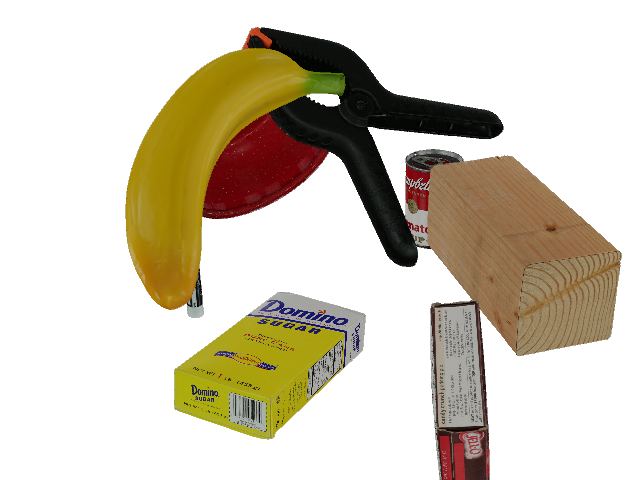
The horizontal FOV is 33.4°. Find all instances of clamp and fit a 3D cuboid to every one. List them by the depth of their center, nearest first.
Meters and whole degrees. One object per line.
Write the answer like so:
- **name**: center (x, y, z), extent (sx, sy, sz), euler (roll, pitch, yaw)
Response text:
- **clamp**: center (0.025, -0.084, 0.808), extent (0.210, 0.164, 0.036), euler (31, -33, -4)

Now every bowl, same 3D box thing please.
- **bowl**: center (-0.070, -0.094, 1.006), extent (0.162, 0.055, 0.162), euler (-21, 35, 15)

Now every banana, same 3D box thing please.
- **banana**: center (-0.053, -0.046, 0.528), extent (0.070, 0.037, 0.197), euler (18, 46, 15)

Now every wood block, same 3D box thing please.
- **wood block**: center (0.177, 0.006, 0.973), extent (0.090, 0.090, 0.206), euler (-8, 29, -14)

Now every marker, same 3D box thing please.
- **marker**: center (-0.144, 0.033, 1.199), extent (0.020, 0.121, 0.020), euler (-1, 31, 0)

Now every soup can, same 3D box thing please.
- **soup can**: center (0.134, -0.049, 1.270), extent (0.068, 0.102, 0.068), euler (-1, 26, 0)

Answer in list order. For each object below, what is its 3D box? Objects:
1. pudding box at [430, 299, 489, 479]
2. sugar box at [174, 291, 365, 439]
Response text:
- **pudding box**: center (0.099, 0.113, 0.756), extent (0.039, 0.113, 0.090), euler (-4, -44, 5)
- **sugar box**: center (-0.039, 0.101, 0.917), extent (0.093, 0.048, 0.176), euler (14, 28, 23)
